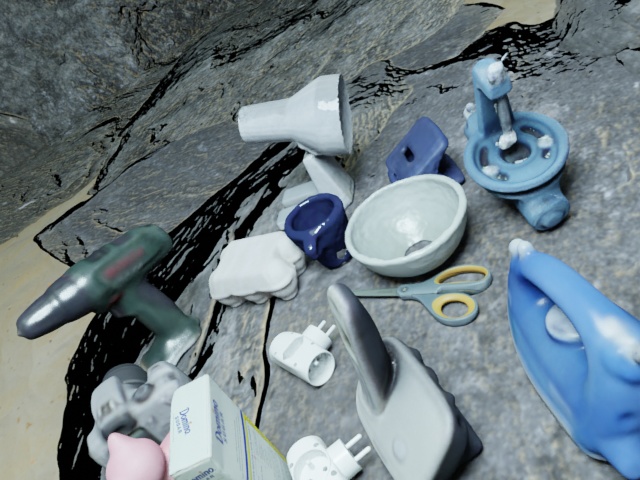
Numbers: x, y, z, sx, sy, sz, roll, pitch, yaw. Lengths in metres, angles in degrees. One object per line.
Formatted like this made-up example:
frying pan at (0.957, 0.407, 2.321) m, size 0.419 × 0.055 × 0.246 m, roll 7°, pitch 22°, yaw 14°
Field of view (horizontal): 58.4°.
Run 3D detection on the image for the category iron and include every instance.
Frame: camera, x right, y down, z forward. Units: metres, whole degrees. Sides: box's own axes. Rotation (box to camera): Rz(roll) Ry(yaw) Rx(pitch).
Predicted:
iron at (0.225, 0.069, 0.516) m, size 0.118 × 0.142 × 0.257 m, roll -31°, pitch 34°, yaw 2°

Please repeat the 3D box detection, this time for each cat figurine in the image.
cat figurine at (-0.184, 0.243, 0.646) m, size 0.067 × 0.118 × 0.128 m, roll 9°, pitch 52°, yaw 44°

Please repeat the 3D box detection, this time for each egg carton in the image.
egg carton at (-0.093, 0.045, 0.861) m, size 0.150 × 0.070 × 0.107 m, roll -12°, pitch 40°, yaw 28°

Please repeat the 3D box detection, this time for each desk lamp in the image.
desk lamp at (-0.020, -0.139, 0.904) m, size 0.202 × 0.214 × 0.118 m, roll -17°, pitch 38°, yaw 22°

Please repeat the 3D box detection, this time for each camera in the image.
camera at (-0.239, 0.207, 0.750) m, size 0.143 × 0.101 × 0.136 m, roll -38°, pitch 35°, yaw -7°

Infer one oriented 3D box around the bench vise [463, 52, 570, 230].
bench vise at (0.210, -0.133, 0.708) m, size 0.121 × 0.220 × 0.206 m, roll -38°, pitch 35°, yaw -7°

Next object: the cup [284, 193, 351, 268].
cup at (0.007, 0.003, 0.812) m, size 0.091 × 0.095 × 0.117 m, roll -19°, pitch 37°, yaw 19°

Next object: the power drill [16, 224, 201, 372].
power drill at (-0.274, 0.099, 0.814) m, size 0.075 × 0.209 × 0.230 m, roll 6°, pitch 50°, yaw 42°

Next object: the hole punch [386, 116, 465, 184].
hole punch at (0.147, -0.116, 0.852) m, size 0.101 × 0.091 × 0.108 m, roll -28°, pitch 35°, yaw 6°

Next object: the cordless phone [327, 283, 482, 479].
cordless phone at (0.062, 0.134, 0.527) m, size 0.094 × 0.185 × 0.147 m, roll -36°, pitch 35°, yaw -5°

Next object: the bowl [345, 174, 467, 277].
bowl at (0.121, -0.007, 0.752) m, size 0.167 × 0.075 × 0.167 m, roll -21°, pitch 36°, yaw 17°
